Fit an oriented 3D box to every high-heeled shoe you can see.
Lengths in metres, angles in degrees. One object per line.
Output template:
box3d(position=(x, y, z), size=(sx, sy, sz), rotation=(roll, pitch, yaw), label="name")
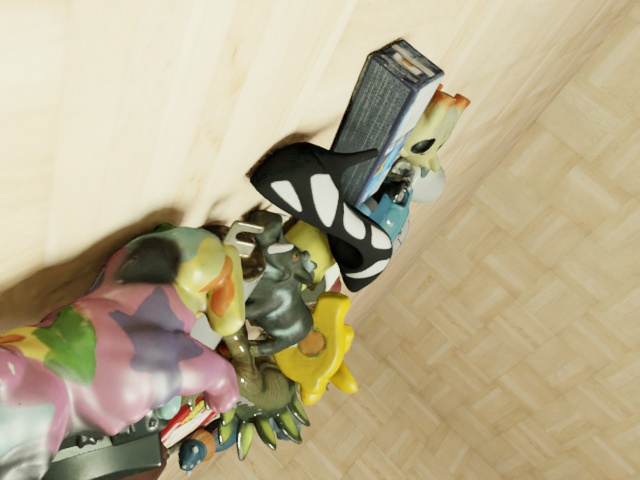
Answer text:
box3d(position=(0.000, -0.003, 0.591), size=(0.145, 0.086, 0.248), rotation=(-22, 136, -22), label="high-heeled shoe")

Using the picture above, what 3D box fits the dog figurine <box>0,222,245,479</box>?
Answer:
box3d(position=(-0.160, 0.063, 0.364), size=(0.109, 0.191, 0.219), rotation=(-12, 161, 35), label="dog figurine")

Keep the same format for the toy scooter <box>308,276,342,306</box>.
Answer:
box3d(position=(-0.039, 0.131, 1.031), size=(0.184, 0.075, 0.135), rotation=(-45, 167, 16), label="toy scooter")

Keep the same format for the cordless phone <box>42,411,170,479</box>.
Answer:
box3d(position=(-0.220, 0.141, 0.492), size=(0.147, 0.089, 0.184), rotation=(-12, 131, -12), label="cordless phone")

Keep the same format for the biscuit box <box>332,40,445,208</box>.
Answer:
box3d(position=(0.061, -0.119, 0.603), size=(0.059, 0.063, 0.202), rotation=(-38, 166, -34), label="biscuit box")

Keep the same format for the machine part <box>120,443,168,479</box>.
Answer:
box3d(position=(-0.283, 0.300, 0.600), size=(0.201, 0.087, 0.201), rotation=(-37, -172, 33), label="machine part")

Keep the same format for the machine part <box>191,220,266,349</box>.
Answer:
box3d(position=(-0.125, 0.068, 0.550), size=(0.079, 0.079, 0.243), rotation=(-29, 159, -53), label="machine part")

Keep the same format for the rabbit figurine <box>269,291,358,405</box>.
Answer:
box3d(position=(0.003, 0.148, 0.775), size=(0.122, 0.162, 0.173), rotation=(-18, 177, 4), label="rabbit figurine")

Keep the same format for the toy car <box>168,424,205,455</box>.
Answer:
box3d(position=(-0.271, 0.336, 0.910), size=(0.056, 0.073, 0.201), rotation=(-51, 166, 23), label="toy car")

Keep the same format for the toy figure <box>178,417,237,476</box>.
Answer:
box3d(position=(-0.193, 0.349, 0.923), size=(0.058, 0.064, 0.154), rotation=(-3, -179, 28), label="toy figure")

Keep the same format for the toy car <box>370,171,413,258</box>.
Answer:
box3d(position=(0.079, -0.022, 0.803), size=(0.161, 0.109, 0.102), rotation=(-51, 129, -8), label="toy car")

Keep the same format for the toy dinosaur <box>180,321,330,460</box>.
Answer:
box3d(position=(-0.084, 0.210, 0.812), size=(0.105, 0.198, 0.471), rotation=(-15, 172, 22), label="toy dinosaur")

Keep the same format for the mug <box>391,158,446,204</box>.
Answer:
box3d(position=(0.157, -0.102, 0.949), size=(0.109, 0.081, 0.107), rotation=(-46, 156, 19), label="mug")

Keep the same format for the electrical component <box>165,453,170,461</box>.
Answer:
box3d(position=(-0.239, 0.314, 0.737), size=(0.063, 0.021, 0.094), rotation=(-37, 171, -37), label="electrical component")

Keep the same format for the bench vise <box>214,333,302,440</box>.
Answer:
box3d(position=(-0.140, 0.309, 1.100), size=(0.241, 0.223, 0.129), rotation=(-14, -176, 3), label="bench vise")

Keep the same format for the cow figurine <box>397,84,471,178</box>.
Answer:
box3d(position=(0.136, -0.146, 0.715), size=(0.127, 0.085, 0.195), rotation=(-58, 166, 22), label="cow figurine")

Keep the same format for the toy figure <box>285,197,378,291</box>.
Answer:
box3d(position=(-0.004, -0.005, 0.708), size=(0.180, 0.082, 0.089), rotation=(-43, 160, 1), label="toy figure")

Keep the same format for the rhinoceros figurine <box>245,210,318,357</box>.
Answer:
box3d(position=(-0.055, 0.054, 0.621), size=(0.112, 0.073, 0.190), rotation=(-11, 126, 1), label="rhinoceros figurine")
